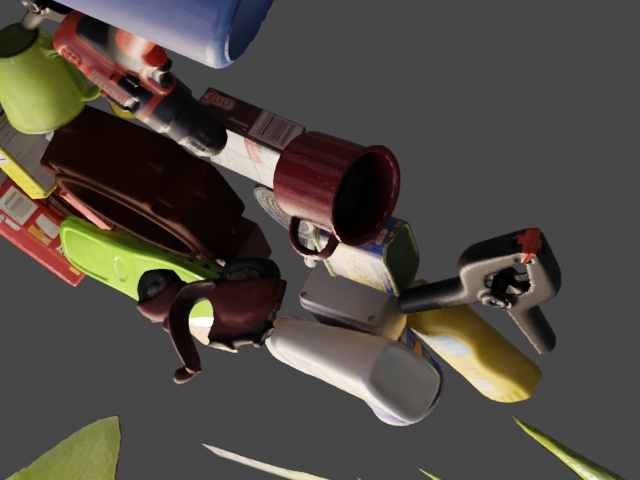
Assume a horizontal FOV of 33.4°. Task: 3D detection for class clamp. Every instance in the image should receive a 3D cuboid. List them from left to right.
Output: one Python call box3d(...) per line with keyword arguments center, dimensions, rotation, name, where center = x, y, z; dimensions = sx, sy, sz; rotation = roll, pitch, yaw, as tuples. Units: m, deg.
box3d(center=(-0.265, -0.231, 1.017), dimensions=(0.172, 0.039, 0.120), rotation=(19, 167, 28), name="clamp")
box3d(center=(0.158, 0.044, 1.003), dimensions=(0.164, 0.036, 0.210), rotation=(12, 153, 6), name="clamp")

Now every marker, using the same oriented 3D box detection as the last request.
box3d(center=(-0.008, 0.001, 1.214), dimensions=(0.020, 0.020, 0.121), rotation=(29, 160, 10), name="marker")

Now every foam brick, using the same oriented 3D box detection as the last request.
box3d(center=(-0.101, 0.009, 1.321), dimensions=(0.053, 0.051, 0.078), rotation=(23, 159, 25), name="foam brick")

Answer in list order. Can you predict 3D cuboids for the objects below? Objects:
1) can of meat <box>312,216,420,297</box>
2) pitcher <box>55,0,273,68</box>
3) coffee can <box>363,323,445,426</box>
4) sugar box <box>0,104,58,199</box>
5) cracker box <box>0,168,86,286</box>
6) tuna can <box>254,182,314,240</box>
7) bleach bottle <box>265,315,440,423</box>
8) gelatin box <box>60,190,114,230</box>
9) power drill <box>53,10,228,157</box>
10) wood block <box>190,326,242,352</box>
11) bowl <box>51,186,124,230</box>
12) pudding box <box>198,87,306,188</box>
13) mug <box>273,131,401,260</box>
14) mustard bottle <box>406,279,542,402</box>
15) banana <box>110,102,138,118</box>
box3d(center=(0.050, 0.008, 1.089), dimensions=(0.084, 0.057, 0.102), rotation=(20, 157, 27), name="can of meat")
box3d(center=(-0.149, -0.223, 0.741), dimensions=(0.243, 0.145, 0.149), rotation=(26, -169, 5), name="pitcher")
box3d(center=(0.081, 0.152, 1.317), dimensions=(0.103, 0.102, 0.140), rotation=(15, 154, 40), name="coffee can")
box3d(center=(-0.372, -0.141, 1.288), dimensions=(0.048, 0.093, 0.176), rotation=(-2, 137, 47), name="sugar box")
box3d(center=(-0.401, -0.033, 1.535), dimensions=(0.164, 0.072, 0.214), rotation=(40, -179, -21), name="cracker box")
box3d(center=(-0.027, -0.039, 1.110), dimensions=(0.086, 0.033, 0.086), rotation=(34, 163, 12), name="tuna can")
box3d(center=(0.017, 0.134, 1.205), dimensions=(0.102, 0.068, 0.251), rotation=(39, 164, -30), name="bleach bottle")
box3d(center=(-0.269, -0.069, 1.331), dimensions=(0.073, 0.089, 0.030), rotation=(42, 159, -28), name="gelatin box")
box3d(center=(-0.132, -0.154, 0.915), dimensions=(0.184, 0.057, 0.188), rotation=(36, 153, -14), name="power drill")
box3d(center=(-0.184, 0.063, 1.519), dimensions=(0.090, 0.090, 0.206), rotation=(8, 149, 49), name="wood block")
box3d(center=(-0.300, -0.066, 1.436), dimensions=(0.162, 0.055, 0.162), rotation=(28, 160, 11), name="bowl")
box3d(center=(-0.063, -0.093, 1.042), dimensions=(0.114, 0.039, 0.090), rotation=(27, 160, 20), name="pudding box")
box3d(center=(0.008, -0.039, 0.959), dimensions=(0.082, 0.117, 0.093), rotation=(23, -176, 38), name="mug")
box3d(center=(0.150, 0.102, 1.160), dimensions=(0.191, 0.058, 0.096), rotation=(41, 164, -24), name="mustard bottle")
box3d(center=(-0.187, -0.163, 1.071), dimensions=(0.070, 0.037, 0.198), rotation=(47, 161, 10), name="banana")
